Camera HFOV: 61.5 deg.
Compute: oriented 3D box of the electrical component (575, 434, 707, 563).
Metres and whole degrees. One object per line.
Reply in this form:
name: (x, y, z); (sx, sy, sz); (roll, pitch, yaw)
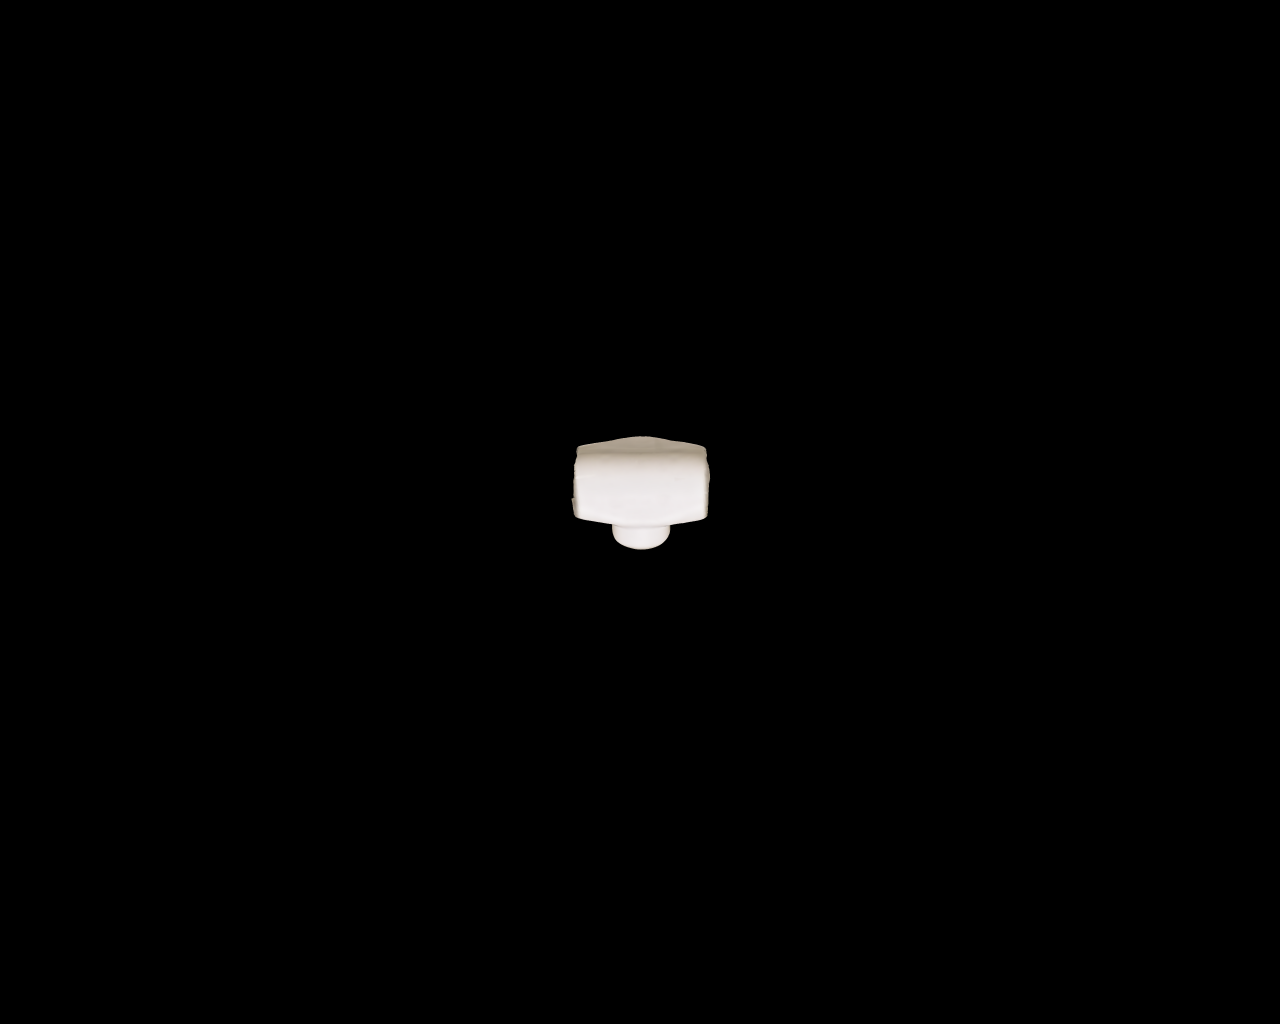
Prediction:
electrical component: (0.001, -0.003, 0.650); (0.077, 0.079, 0.044); (0, 32, 0)
